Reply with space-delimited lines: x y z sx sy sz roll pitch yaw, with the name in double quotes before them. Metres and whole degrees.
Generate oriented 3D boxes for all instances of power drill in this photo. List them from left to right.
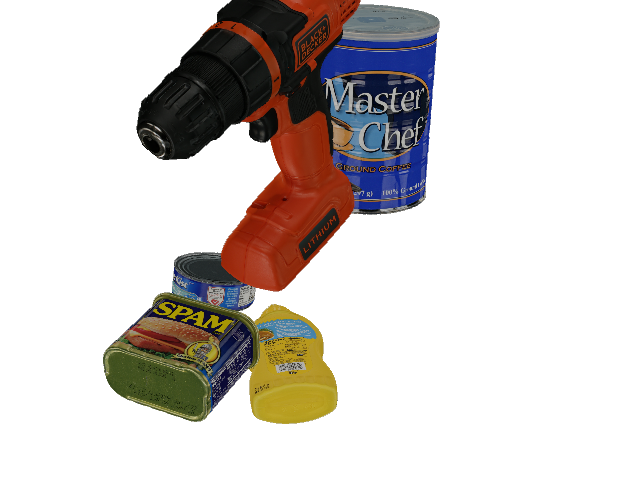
"power drill" -0.034 -0.058 0.649 0.057 0.188 0.184 25 52 24

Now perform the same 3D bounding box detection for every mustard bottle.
"mustard bottle" -0.042 0.133 1.245 0.096 0.058 0.191 -7 31 -7

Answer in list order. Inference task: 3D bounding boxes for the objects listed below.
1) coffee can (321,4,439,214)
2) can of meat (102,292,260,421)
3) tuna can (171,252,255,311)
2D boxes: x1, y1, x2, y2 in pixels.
"coffee can" 0.036 -0.104 0.828 0.103 0.140 0.103 2 23 -1
"can of meat" -0.113 0.094 0.866 0.102 0.057 0.083 14 33 20
"tuna can" -0.107 0.042 1.078 0.086 0.034 0.086 8 18 -3
